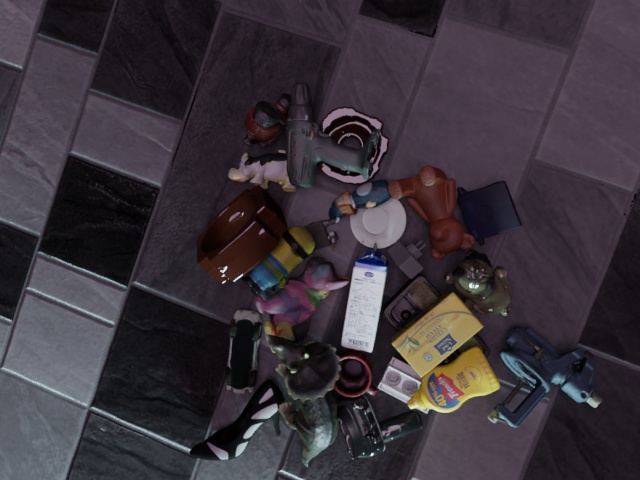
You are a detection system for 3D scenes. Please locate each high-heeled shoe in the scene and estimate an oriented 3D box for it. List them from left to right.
[{"bbox_3d":[-0.201,0.422,1.261,0.249,0.086,0.145,-15,101,-4],"label":"high-heeled shoe"}]

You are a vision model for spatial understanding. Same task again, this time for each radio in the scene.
[{"bbox_3d":[0.252,0.198,1.199,0.131,0.073,0.229,-42,85,7],"label":"radio"}]

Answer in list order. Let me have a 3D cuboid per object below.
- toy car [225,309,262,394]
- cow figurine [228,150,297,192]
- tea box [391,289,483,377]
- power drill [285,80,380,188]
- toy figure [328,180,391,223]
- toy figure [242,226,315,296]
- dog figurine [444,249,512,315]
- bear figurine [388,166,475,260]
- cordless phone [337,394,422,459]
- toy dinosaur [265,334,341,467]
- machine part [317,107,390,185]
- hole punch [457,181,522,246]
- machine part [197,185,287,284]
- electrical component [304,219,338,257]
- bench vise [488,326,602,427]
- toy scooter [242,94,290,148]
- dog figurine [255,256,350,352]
[{"bbox_3d":[-0.181,0.265,1.276,0.074,0.056,0.201,6,93,2],"label":"toy car"},{"bbox_3d":[-0.128,-0.168,1.251,0.167,0.068,0.098,9,87,5],"label":"cow figurine"},{"bbox_3d":[0.244,0.193,1.130,0.169,0.068,0.098,-43,85,7],"label":"tea box"},{"bbox_3d":[0.023,-0.220,1.166,0.207,0.086,0.231,10,97,4],"label":"power drill"},{"bbox_3d":[0.084,-0.090,1.211,0.155,0.064,0.057,-20,104,17],"label":"toy figure"},{"bbox_3d":[-0.086,0.047,1.178,0.180,0.089,0.082,-44,123,-15],"label":"toy figure"},{"bbox_3d":[0.348,0.103,1.124,0.172,0.190,0.121,33,96,5],"label":"dog figurine"},{"bbox_3d":[0.248,-0.054,1.172,0.120,0.132,0.195,-19,84,37],"label":"bear figurine"},{"bbox_3d":[0.133,0.406,1.230,0.184,0.088,0.146,-21,86,-3],"label":"cordless phone"},{"bbox_3d":[-0.014,0.363,1.158,0.131,0.192,0.404,-15,107,-14],"label":"toy dinosaur"},{"bbox_3d":[0.071,-0.211,1.227,0.179,0.056,0.179,0,93,9],"label":"machine part"},{"bbox_3d":[0.370,-0.064,1.171,0.116,0.092,0.142,-21,92,12],"label":"hole punch"},{"bbox_3d":[-0.175,-0.013,1.194,0.201,0.201,0.087,-42,117,8],"label":"machine part"},{"bbox_3d":[-0.004,-0.004,1.248,0.102,0.045,0.078,-14,91,9],"label":"electrical component"},{"bbox_3d":[0.459,0.309,1.137,0.240,0.128,0.224,-44,77,-10],"label":"bench vise"},{"bbox_3d":[-0.127,-0.255,1.211,0.075,0.184,0.135,42,122,-4],"label":"toy scooter"},{"bbox_3d":[-0.028,0.145,1.226,0.219,0.108,0.191,-19,88,6],"label":"dog figurine"}]
